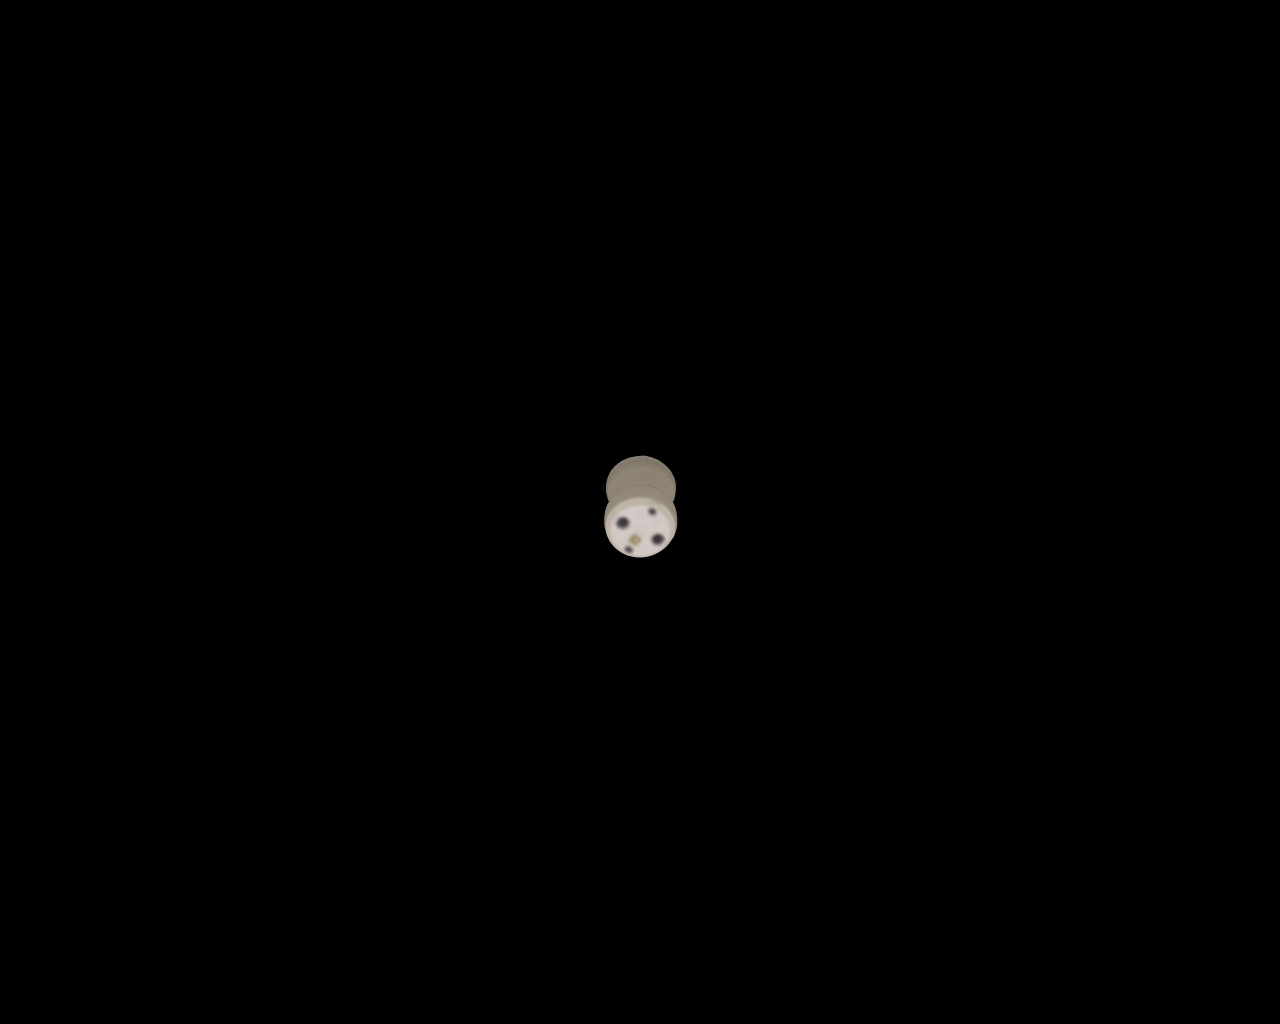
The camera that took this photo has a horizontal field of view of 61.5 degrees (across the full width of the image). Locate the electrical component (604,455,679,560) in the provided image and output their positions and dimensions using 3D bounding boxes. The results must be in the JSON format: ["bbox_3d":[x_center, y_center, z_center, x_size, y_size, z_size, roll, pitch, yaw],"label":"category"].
[{"bbox_3d":[0.001,-0.003,0.650,0.045,0.044,0.055,0,30,0],"label":"electrical component"}]
